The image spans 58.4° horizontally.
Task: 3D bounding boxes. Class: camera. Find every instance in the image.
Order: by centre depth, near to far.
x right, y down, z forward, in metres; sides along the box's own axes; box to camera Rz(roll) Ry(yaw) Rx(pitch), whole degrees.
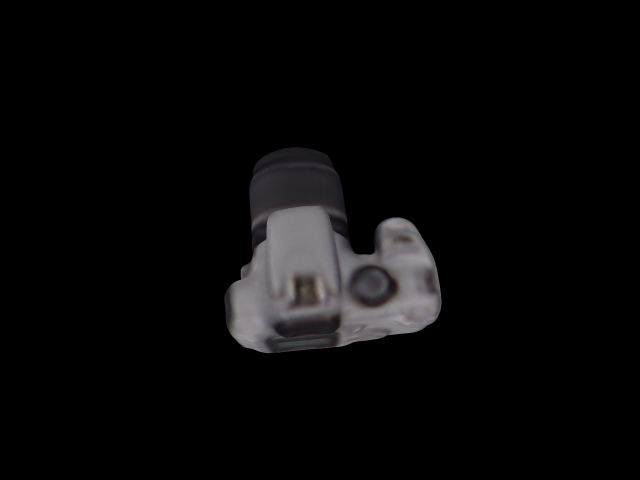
[{"bbox_3d":[0.004,0.001,0.400,0.143,0.101,0.137,-7,70,-2],"label":"camera"}]
